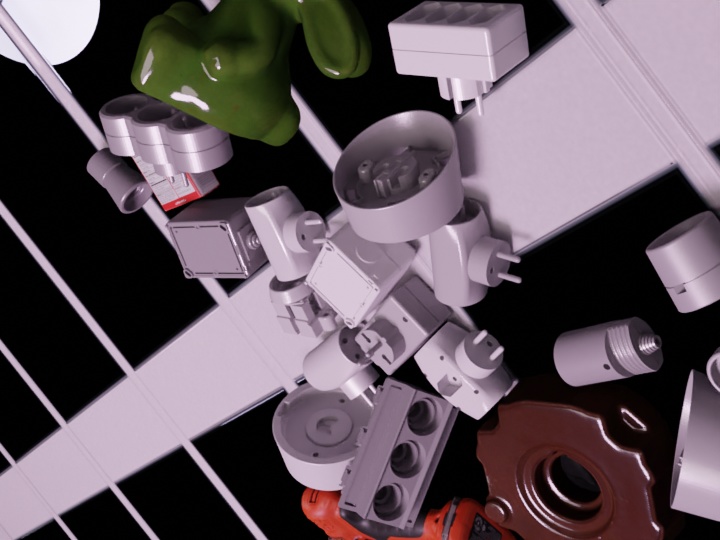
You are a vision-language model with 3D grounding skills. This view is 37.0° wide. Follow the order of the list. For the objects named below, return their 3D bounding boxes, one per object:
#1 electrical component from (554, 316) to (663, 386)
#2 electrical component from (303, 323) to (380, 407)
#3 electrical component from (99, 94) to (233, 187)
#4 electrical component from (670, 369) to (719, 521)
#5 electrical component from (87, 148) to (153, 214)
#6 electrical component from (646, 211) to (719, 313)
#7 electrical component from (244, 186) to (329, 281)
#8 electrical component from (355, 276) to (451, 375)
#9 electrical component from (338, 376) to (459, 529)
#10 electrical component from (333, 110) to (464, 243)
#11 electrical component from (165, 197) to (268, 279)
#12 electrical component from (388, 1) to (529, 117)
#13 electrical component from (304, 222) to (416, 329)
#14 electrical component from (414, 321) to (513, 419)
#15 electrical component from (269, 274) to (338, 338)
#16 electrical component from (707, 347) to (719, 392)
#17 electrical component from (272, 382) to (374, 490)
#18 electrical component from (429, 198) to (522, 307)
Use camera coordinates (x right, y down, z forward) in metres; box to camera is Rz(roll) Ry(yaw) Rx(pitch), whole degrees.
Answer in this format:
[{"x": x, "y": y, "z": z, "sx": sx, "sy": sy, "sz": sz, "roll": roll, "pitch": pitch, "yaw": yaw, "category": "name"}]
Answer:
[{"x": 0.190, "y": 0.060, "z": 0.804, "sx": 0.081, "sy": 0.043, "sz": 0.043, "roll": -20, "pitch": 106, "yaw": 50, "category": "electrical component"}, {"x": -0.007, "y": 0.096, "z": 1.025, "sx": 0.079, "sy": 0.044, "sz": 0.077, "roll": 50, "pitch": 142, "yaw": 0, "category": "electrical component"}, {"x": -0.170, "y": -0.108, "z": 0.959, "sx": 0.138, "sy": 0.052, "sz": 0.073, "roll": 16, "pitch": 131, "yaw": 35, "category": "electrical component"}, {"x": 0.247, "y": 0.126, "z": 0.762, "sx": 0.064, "sy": 0.099, "sz": 0.099, "roll": 19, "pitch": 132, "yaw": 26, "category": "electrical component"}, {"x": -0.250, "y": -0.095, "z": 1.111, "sx": 0.065, "sy": 0.044, "sz": 0.044, "roll": 43, "pitch": 142, "yaw": 17, "category": "electrical component"}, {"x": 0.223, "y": -0.006, "z": 0.710, "sx": 0.047, "sy": 0.055, "sz": 0.055, "roll": 57, "pitch": 142, "yaw": -2, "category": "electrical component"}, {"x": -0.058, "y": -0.034, "z": 0.969, "sx": 0.079, "sy": 0.043, "sz": 0.077, "roll": -2, "pitch": 119, "yaw": 45, "category": "electrical component"}, {"x": 0.025, "y": 0.059, "z": 0.936, "sx": 0.047, "sy": 0.076, "sz": 0.083, "roll": 46, "pitch": 142, "yaw": 7, "category": "electrical component"}, {"x": 0.031, "y": 0.163, "z": 0.978, "sx": 0.079, "sy": 0.121, "sz": 0.063, "roll": 22, "pitch": 180, "yaw": -26, "category": "electrical component"}, {"x": 0.030, "y": -0.068, "z": 0.815, "sx": 0.099, "sy": 0.099, "sz": 0.064, "roll": 13, "pitch": 135, "yaw": 38, "category": "electrical component"}, {"x": -0.125, "y": -0.033, "z": 1.028, "sx": 0.096, "sy": 0.061, "sz": 0.061, "roll": 0, "pitch": 120, "yaw": 35, "category": "electrical component"}, {"x": 0.072, "y": -0.143, "z": 0.750, "sx": 0.083, "sy": 0.047, "sz": 0.075, "roll": 13, "pitch": 129, "yaw": 38, "category": "electrical component"}, {"x": 0.000, "y": 0.000, "z": 0.932, "sx": 0.062, "sy": 0.061, "sz": 0.096, "roll": 44, "pitch": 150, "yaw": 7, "category": "electrical component"}, {"x": 0.095, "y": 0.077, "z": 0.910, "sx": 0.077, "sy": 0.043, "sz": 0.079, "roll": 44, "pitch": 141, "yaw": 7, "category": "electrical component"}, {"x": -0.057, "y": 0.029, "z": 1.020, "sx": 0.066, "sy": 0.048, "sz": 0.055, "roll": 7, "pitch": 133, "yaw": 41, "category": "electrical component"}, {"x": 0.263, "y": 0.060, "z": 0.729, "sx": 0.040, "sy": 0.046, "sz": 0.040, "roll": 26, "pitch": 136, "yaw": 28, "category": "electrical component"}, {"x": -0.028, "y": 0.166, "z": 1.057, "sx": 0.108, "sy": 0.108, "sz": 0.060, "roll": 24, "pitch": 141, "yaw": 30, "category": "electrical component"}, {"x": 0.092, "y": -0.010, "z": 0.843, "sx": 0.079, "sy": 0.043, "sz": 0.077, "roll": 18, "pitch": 131, "yaw": 34, "category": "electrical component"}]
